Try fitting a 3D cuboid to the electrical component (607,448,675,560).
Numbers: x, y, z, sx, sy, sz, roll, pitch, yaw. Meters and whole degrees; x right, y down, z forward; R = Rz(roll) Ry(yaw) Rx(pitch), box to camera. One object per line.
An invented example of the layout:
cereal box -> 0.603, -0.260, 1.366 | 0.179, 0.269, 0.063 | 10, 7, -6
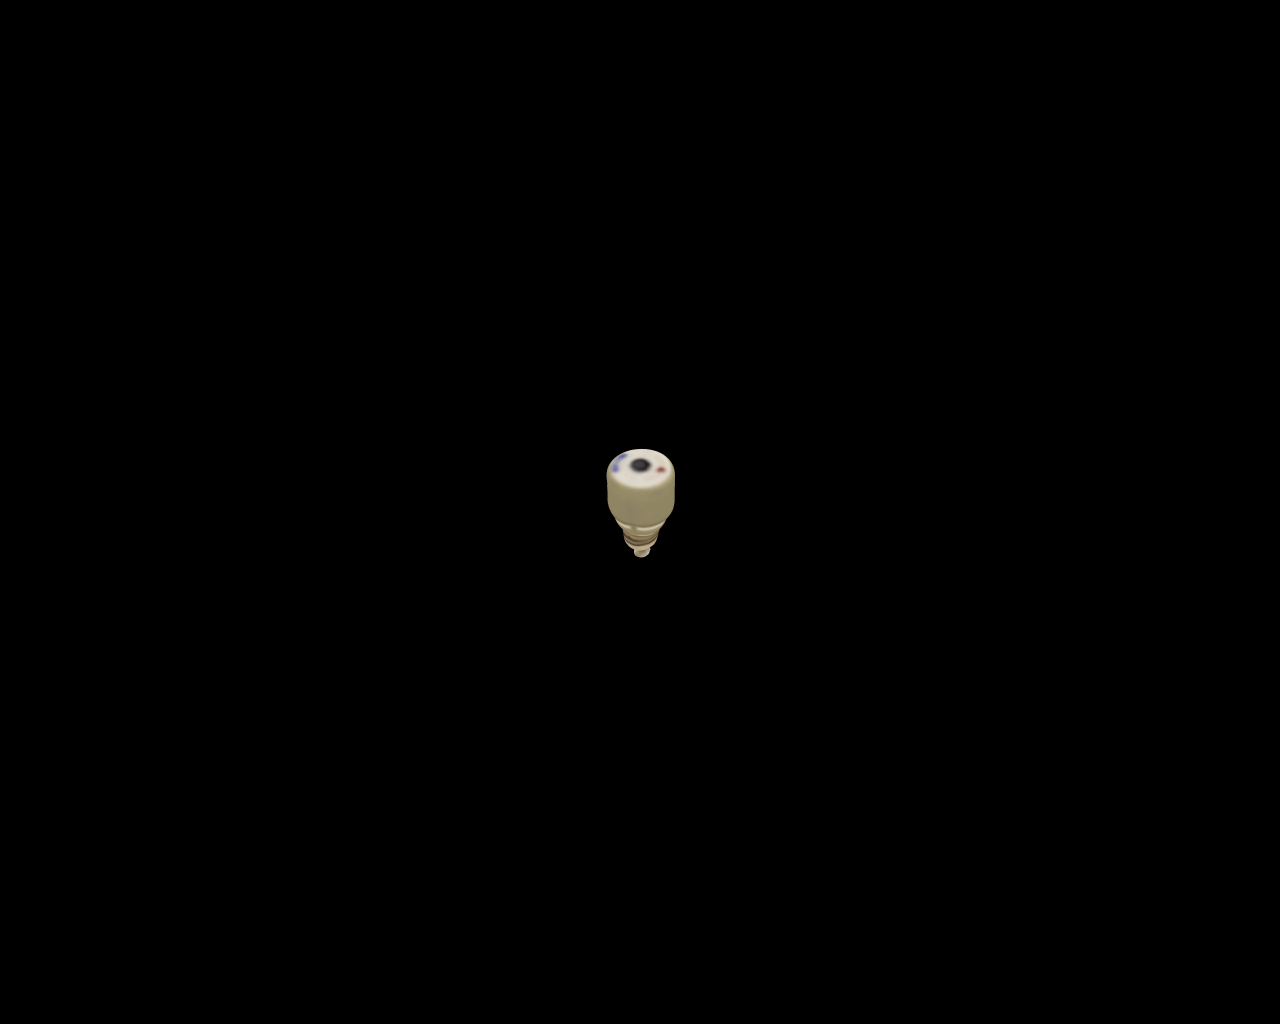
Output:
electrical component -> 0.001, -0.003, 0.650 | 0.040, 0.078, 0.040 | 0, 43, 0
